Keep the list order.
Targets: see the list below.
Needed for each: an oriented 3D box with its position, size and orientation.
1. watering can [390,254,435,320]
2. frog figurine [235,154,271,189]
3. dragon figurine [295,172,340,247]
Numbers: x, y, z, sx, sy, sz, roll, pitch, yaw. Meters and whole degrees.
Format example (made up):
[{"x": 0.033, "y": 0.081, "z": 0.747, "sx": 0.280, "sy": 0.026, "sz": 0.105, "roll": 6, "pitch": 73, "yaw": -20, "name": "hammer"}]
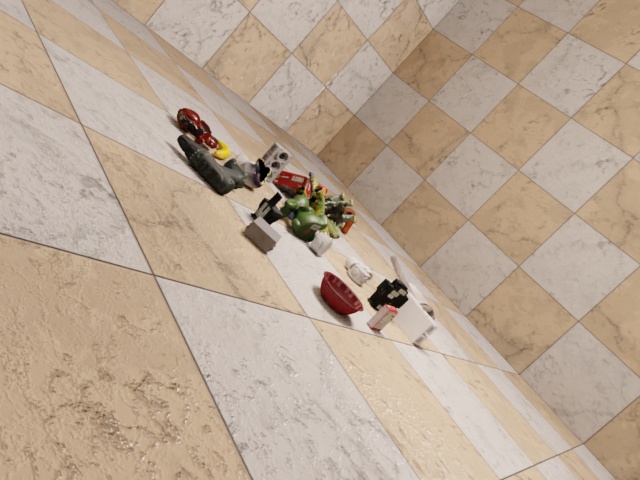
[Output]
[{"x": 0.364, "y": 0.229, "z": 2.090, "sx": 0.229, "sy": 0.104, "sz": 0.340, "roll": 57, "pitch": -7, "yaw": 49, "name": "watering can"}, {"x": -0.274, "y": -0.253, "z": 1.885, "sx": 0.160, "sy": 0.122, "sz": 0.138, "roll": 9, "pitch": 6, "yaw": 23, "name": "frog figurine"}, {"x": 0.006, "y": -0.105, "z": 2.078, "sx": 0.239, "sy": 0.121, "sz": 0.419, "roll": 60, "pitch": 19, "yaw": -26, "name": "dragon figurine"}]
